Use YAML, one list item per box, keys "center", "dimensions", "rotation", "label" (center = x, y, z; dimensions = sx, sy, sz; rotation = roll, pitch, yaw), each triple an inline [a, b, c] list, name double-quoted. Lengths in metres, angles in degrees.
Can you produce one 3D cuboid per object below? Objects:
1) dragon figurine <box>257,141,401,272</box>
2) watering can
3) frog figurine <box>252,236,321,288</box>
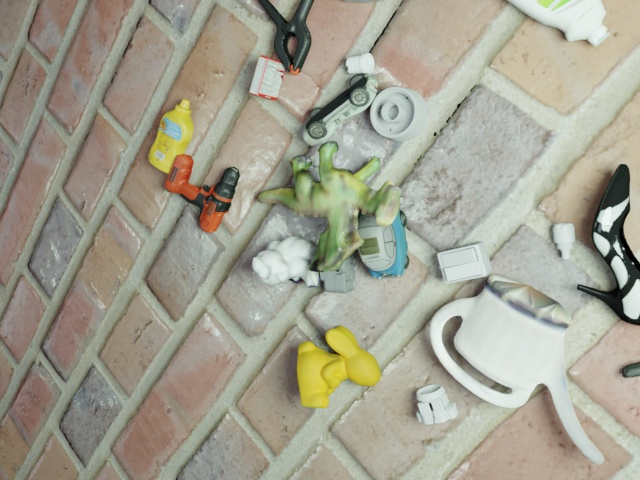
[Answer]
- center: [0.003, -0.052, 1.037]
  dimensions: [0.406, 0.121, 0.248]
  rotation: [-22, 55, 41]
  label: "dragon figurine"
- center: [0.361, 0.202, 0.896]
  dimensions: [0.351, 0.104, 0.222]
  rotation: [32, 108, 26]
  label: "watering can"
- center: [-0.079, 0.042, 1.108]
  dimensions: [0.139, 0.158, 0.122]
  rotation: [38, 102, 47]
  label: "frog figurine"
